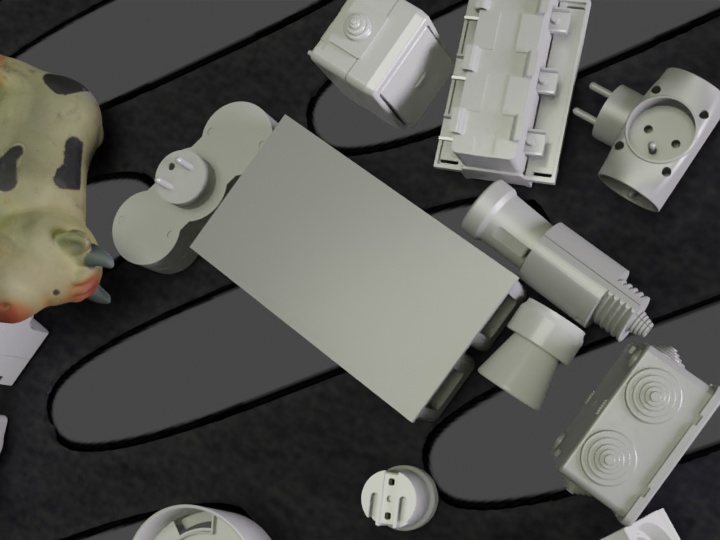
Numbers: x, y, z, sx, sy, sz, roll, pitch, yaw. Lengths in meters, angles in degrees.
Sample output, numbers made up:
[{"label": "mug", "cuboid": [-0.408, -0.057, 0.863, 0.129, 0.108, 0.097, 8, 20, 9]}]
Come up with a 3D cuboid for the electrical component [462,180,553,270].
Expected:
[{"label": "electrical component", "cuboid": [0.094, -0.028, 0.675, 0.046, 0.040, 0.040, 40, 93, 14]}]

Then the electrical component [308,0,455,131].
[{"label": "electrical component", "cuboid": [0.016, -0.137, 0.689, 0.061, 0.096, 0.061, 35, 92, 19]}]

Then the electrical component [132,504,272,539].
[{"label": "electrical component", "cuboid": [-0.098, 0.197, 0.678, 0.099, 0.064, 0.099, -3, 79, 17]}]

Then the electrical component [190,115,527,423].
[{"label": "electrical component", "cuboid": [0.000, 0.000, 0.687, 0.186, 0.060, 0.105, 37, 92, 20]}]

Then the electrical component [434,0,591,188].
[{"label": "electrical component", "cuboid": [0.094, -0.121, 0.679, 0.079, 0.063, 0.121, 10, 83, 19]}]

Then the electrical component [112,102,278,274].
[{"label": "electrical component", "cuboid": [-0.113, -0.058, 0.727, 0.138, 0.074, 0.052, -44, 70, 5]}]

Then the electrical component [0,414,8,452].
[{"label": "electrical component", "cuboid": [-0.306, 0.136, 0.763, 0.100, 0.048, 0.099, 8, 82, 19]}]

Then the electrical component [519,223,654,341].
[{"label": "electrical component", "cuboid": [0.141, 0.012, 0.649, 0.081, 0.043, 0.043, 39, 93, 20]}]

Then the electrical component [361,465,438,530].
[{"label": "electrical component", "cuboid": [0.024, 0.140, 0.660, 0.040, 0.046, 0.040, -3, 79, 17]}]

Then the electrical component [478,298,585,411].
[{"label": "electrical component", "cuboid": [0.105, 0.051, 0.653, 0.045, 0.045, 0.055, 33, 90, 20]}]

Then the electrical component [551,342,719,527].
[{"label": "electrical component", "cuboid": [0.151, 0.087, 0.604, 0.048, 0.100, 0.099, 36, 92, 7]}]

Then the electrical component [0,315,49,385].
[{"label": "electrical component", "cuboid": [-0.266, 0.040, 0.747, 0.050, 0.089, 0.055, 36, 92, 20]}]

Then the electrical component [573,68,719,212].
[{"label": "electrical component", "cuboid": [0.170, -0.088, 0.659, 0.079, 0.044, 0.077, 33, 91, 21]}]

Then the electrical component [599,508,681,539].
[{"label": "electrical component", "cuboid": [0.163, 0.204, 0.592, 0.063, 0.079, 0.121, -40, 68, 38]}]
